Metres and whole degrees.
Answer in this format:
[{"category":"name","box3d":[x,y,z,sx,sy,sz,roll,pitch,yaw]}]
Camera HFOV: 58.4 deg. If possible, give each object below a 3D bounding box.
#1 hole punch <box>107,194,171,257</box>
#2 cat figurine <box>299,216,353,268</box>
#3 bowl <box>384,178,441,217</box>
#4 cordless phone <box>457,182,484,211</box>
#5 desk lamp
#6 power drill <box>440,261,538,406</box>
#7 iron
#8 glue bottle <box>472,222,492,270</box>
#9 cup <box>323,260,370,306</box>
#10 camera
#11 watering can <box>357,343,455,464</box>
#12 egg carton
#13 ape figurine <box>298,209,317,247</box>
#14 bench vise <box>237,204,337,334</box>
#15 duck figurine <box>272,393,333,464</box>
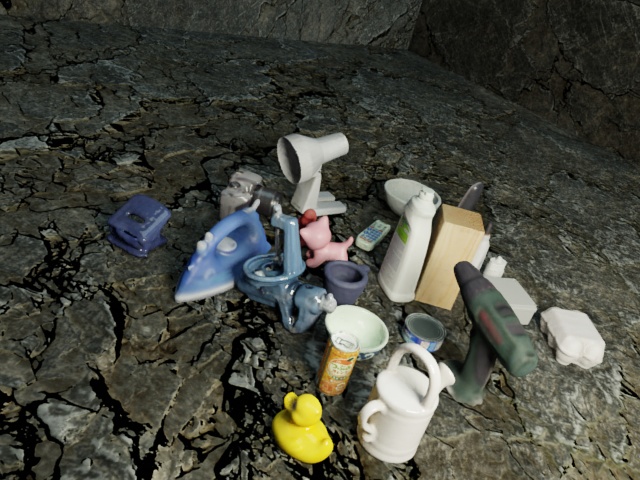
[{"category":"hole punch","box3d":[-0.375,-0.032,1.188,0.108,0.091,0.101,26,32,17]},{"category":"cat figurine","box3d":[0.012,0.005,1.281,0.128,0.118,0.067,12,31,-7]},{"category":"bowl","box3d":[0.251,-0.104,1.614,0.167,0.075,0.167,12,31,-7]},{"category":"cordless phone","box3d":[0.353,-0.064,1.486,0.094,0.185,0.148,32,34,26]},{"category":"desk lamp","box3d":[-0.016,-0.174,1.468,0.204,0.213,0.117,-9,38,-35]},{"category":"power drill","box3d":[0.280,0.180,1.027,0.076,0.208,0.229,-3,35,-28]},{"category":"iron","box3d":[-0.196,0.014,1.147,0.118,0.141,0.259,25,32,17]},{"category":"glue bottle","box3d":[0.369,0.033,1.346,0.037,0.173,0.078,29,33,22]},{"category":"cup","box3d":[0.051,0.098,1.168,0.118,0.095,0.091,-18,44,-44]},{"category":"camera","box3d":[-0.164,-0.104,1.396,0.137,0.101,0.143,16,30,0]},{"category":"watering can","box3d":[0.133,0.237,0.880,0.100,0.194,0.173,29,33,22]},{"category":"egg carton","box3d":[0.543,0.209,1.239,0.107,0.069,0.150,10,31,-9]},{"category":"ape figurine","box3d":[-0.033,-0.032,1.346,0.077,0.092,0.076,20,31,8]},{"category":"bench vise","box3d":[-0.050,0.050,1.078,0.207,0.220,0.121,20,31,8]},{"category":"duck figurine","box3d":[-0.020,0.273,0.856,0.104,0.086,0.078,34,35,29]}]
